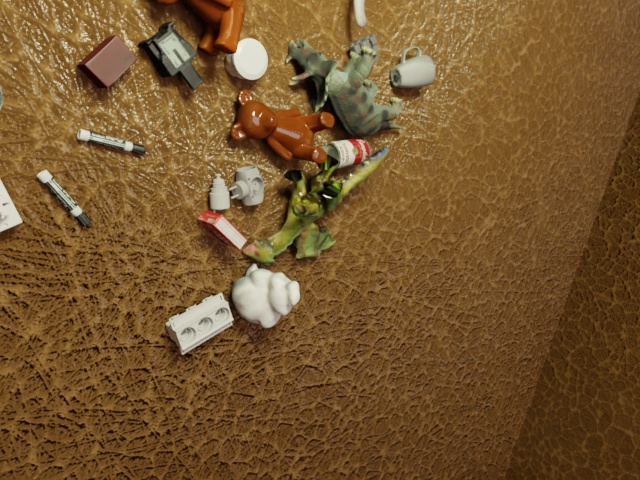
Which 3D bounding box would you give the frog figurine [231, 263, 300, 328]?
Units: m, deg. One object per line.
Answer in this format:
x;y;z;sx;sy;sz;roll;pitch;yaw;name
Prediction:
-0.114;0.129;1.120;0.123;0.136;0.160;-13;19;-36;frog figurine

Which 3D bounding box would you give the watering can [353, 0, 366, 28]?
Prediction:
0.089;-0.683;1.166;0.227;0.341;0.104;-40;31;-28;watering can

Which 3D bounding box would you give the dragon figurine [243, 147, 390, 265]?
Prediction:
0.004;-0.061;1.220;0.414;0.237;0.124;-25;53;-27;dragon figurine
